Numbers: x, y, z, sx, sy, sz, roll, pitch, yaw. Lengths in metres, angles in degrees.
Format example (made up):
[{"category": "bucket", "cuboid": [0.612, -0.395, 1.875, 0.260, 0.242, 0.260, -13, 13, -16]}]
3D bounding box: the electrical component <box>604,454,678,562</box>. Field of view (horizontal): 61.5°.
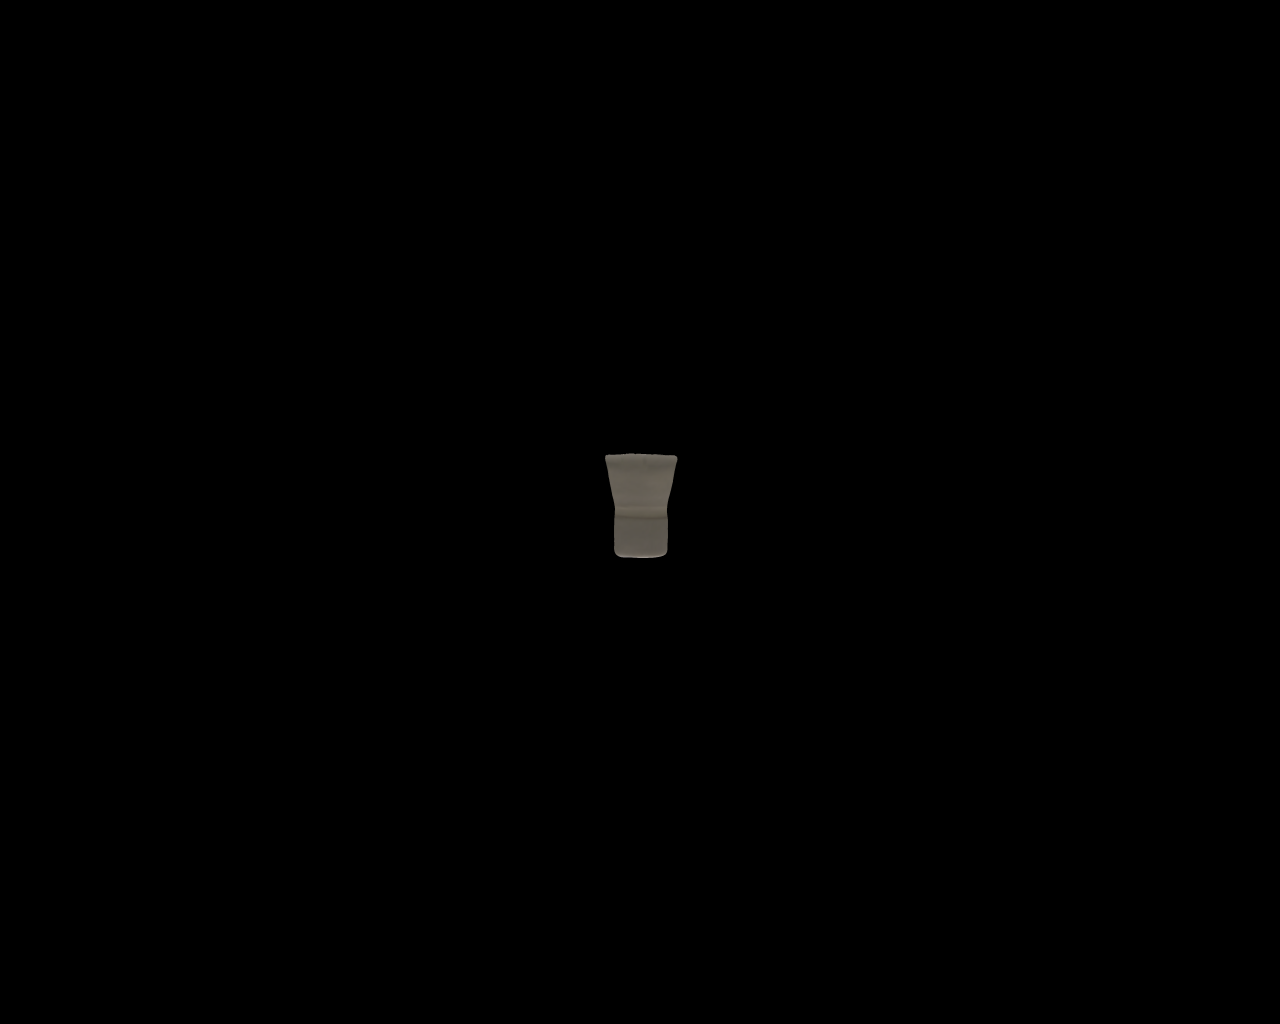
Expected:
[{"category": "electrical component", "cuboid": [0.001, -0.003, 0.650, 0.044, 0.065, 0.044, 0, 3, 0]}]
